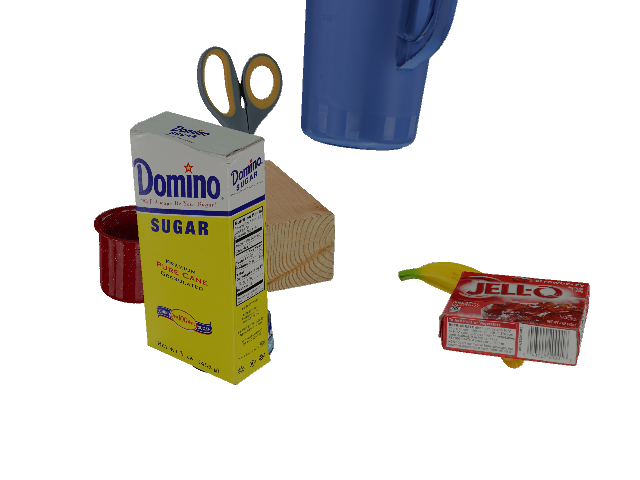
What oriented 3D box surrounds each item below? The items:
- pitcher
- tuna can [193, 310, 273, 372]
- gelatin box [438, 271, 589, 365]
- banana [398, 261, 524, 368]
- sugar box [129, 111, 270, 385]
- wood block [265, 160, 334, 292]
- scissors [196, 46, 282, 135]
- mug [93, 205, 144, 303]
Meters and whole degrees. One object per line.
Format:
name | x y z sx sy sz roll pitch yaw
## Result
pitcher | 0.052 -0.206 0.954 0.145 0.243 0.149 7 14 7
tuna can | -0.087 0.091 1.014 0.086 0.034 0.086 -6 25 2
gelatin box | 0.129 0.049 0.707 0.089 0.030 0.073 6 23 18
banana | 0.165 0.068 1.118 0.069 0.037 0.198 -36 39 -13
sugar box | -0.084 0.006 0.749 0.093 0.176 0.048 18 34 33
wood block | -0.065 -0.023 1.350 0.090 0.090 0.206 -10 26 -22
scissors | -0.063 -0.097 1.051 0.096 0.202 0.016 -23 10 -25
mug | -0.212 0.012 1.190 0.093 0.081 0.117 -19 35 -39
